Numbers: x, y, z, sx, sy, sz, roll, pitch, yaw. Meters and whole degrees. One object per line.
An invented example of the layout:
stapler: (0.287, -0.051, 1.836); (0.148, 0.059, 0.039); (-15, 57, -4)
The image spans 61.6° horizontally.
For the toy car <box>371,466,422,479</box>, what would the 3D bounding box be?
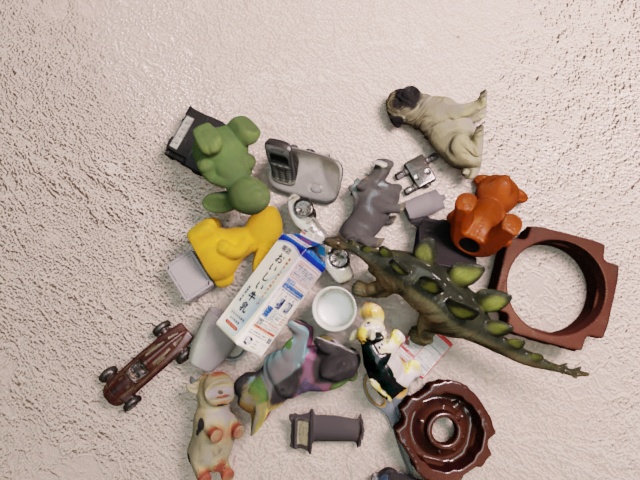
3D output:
toy car: (0.156, 0.480, 0.945); (0.162, 0.109, 0.102); (13, 104, 14)

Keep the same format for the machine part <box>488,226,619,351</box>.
machine part: (0.418, 0.087, 0.982); (0.201, 0.087, 0.201); (15, 86, 6)

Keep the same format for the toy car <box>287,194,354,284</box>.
toy car: (-0.002, -0.003, 1.028); (0.056, 0.073, 0.202); (-36, 82, -1)

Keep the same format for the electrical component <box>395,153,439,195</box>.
electrical component: (0.198, -0.131, 1.056); (0.094, 0.021, 0.063); (-30, 82, -1)

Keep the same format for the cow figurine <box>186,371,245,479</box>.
cow figurine: (-0.196, 0.329, 0.982); (0.127, 0.085, 0.194); (29, 112, 48)

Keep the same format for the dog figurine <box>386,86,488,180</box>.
dog figurine: (0.219, -0.206, 1.034); (0.191, 0.121, 0.172); (3, 74, 17)

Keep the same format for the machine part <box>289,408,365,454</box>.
machine part: (0.013, 0.353, 0.994); (0.139, 0.039, 0.084); (-1, 101, 0)

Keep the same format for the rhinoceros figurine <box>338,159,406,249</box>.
rhinoceros figurine: (0.099, -0.065, 1.024); (0.112, 0.073, 0.190); (25, 75, 2)

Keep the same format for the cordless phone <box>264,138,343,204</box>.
cordless phone: (-0.029, -0.140, 0.992); (0.147, 0.184, 0.088); (17, 80, 6)

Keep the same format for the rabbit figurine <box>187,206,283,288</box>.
rabbit figurine: (-0.143, 0.005, 1.017); (0.173, 0.122, 0.162); (-31, 86, -8)

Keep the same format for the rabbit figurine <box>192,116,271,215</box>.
rabbit figurine: (-0.161, -0.109, 0.966); (0.121, 0.159, 0.170); (-20, 72, -42)

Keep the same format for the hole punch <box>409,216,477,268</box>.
hole punch: (0.231, 0.026, 1.012); (0.142, 0.092, 0.116); (9, 55, 6)

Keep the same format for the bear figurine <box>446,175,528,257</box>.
bear figurine: (0.311, -0.064, 0.961); (0.120, 0.131, 0.196); (31, 60, 14)

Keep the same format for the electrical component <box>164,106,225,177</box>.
electrical component: (-0.227, -0.185, 1.076); (0.134, 0.058, 0.115); (30, 88, 7)

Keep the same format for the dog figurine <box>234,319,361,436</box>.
dog figurine: (-0.049, 0.264, 0.986); (0.192, 0.108, 0.219); (28, 90, 4)

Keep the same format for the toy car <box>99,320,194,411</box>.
toy car: (-0.334, 0.240, 1.034); (0.202, 0.053, 0.089); (-41, 79, -1)

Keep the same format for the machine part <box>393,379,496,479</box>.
machine part: (0.222, 0.341, 0.972); (0.179, 0.056, 0.179); (0, 82, -3)

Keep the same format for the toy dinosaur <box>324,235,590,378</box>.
toy dinosaur: (0.215, 0.111, 0.913); (0.471, 0.198, 0.105); (31, 63, 0)

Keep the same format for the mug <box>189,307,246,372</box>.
mug: (-0.193, 0.197, 1.022); (0.109, 0.081, 0.107); (34, 89, -30)

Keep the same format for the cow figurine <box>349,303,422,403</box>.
cow figurine: (0.103, 0.198, 0.948); (0.098, 0.068, 0.167); (-38, 101, -34)
